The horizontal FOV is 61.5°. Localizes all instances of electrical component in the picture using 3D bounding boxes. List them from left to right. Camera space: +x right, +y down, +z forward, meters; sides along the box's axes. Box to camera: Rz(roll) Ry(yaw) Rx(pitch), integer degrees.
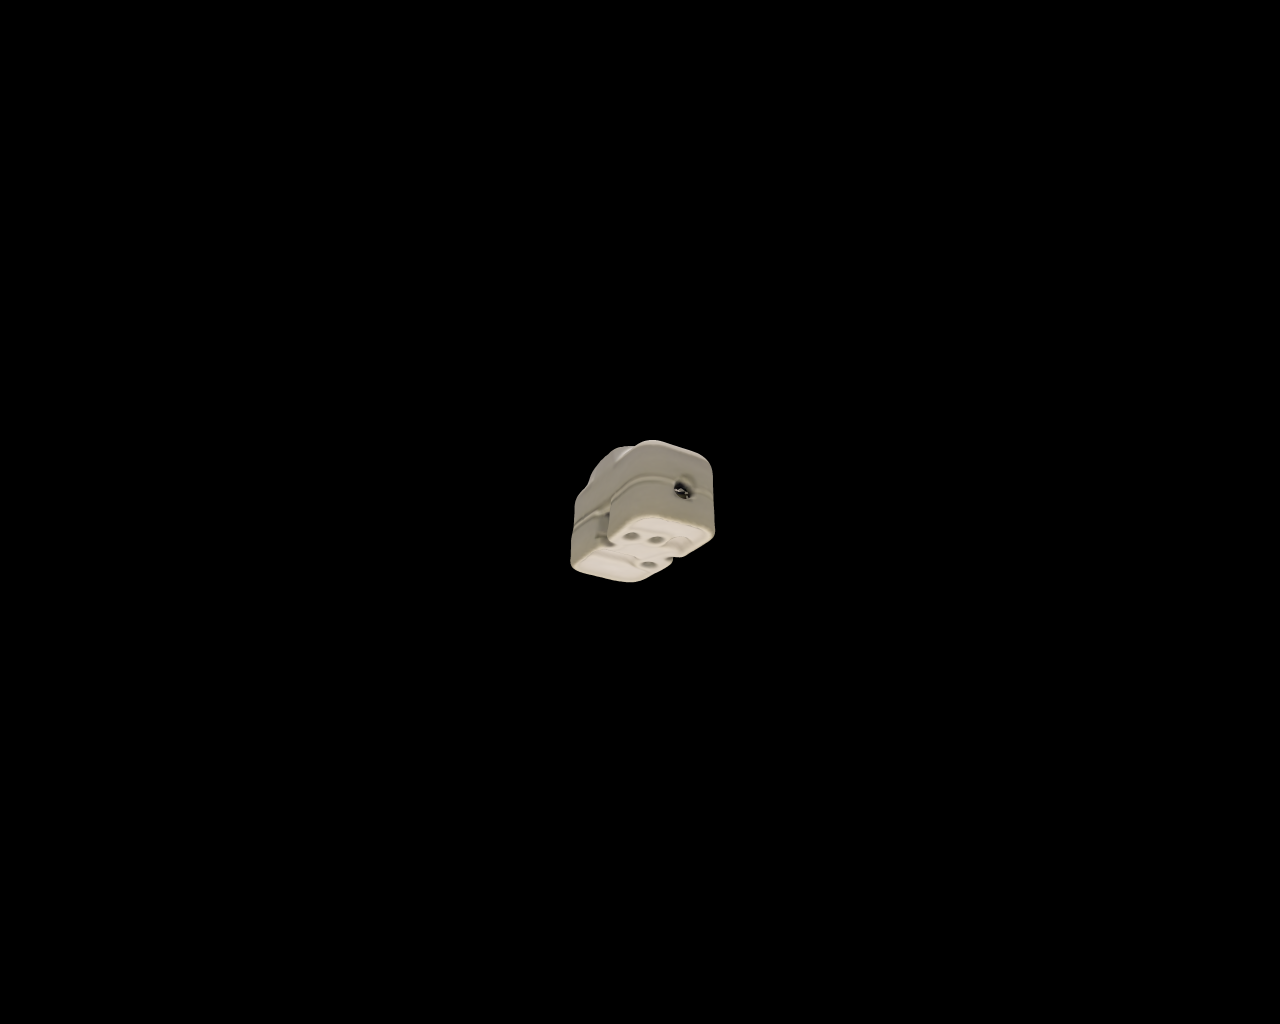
[{"bbox_3d":[0.001,-0.003,0.650,0.054,0.059,0.095,16,-31,-28],"label":"electrical component"}]
